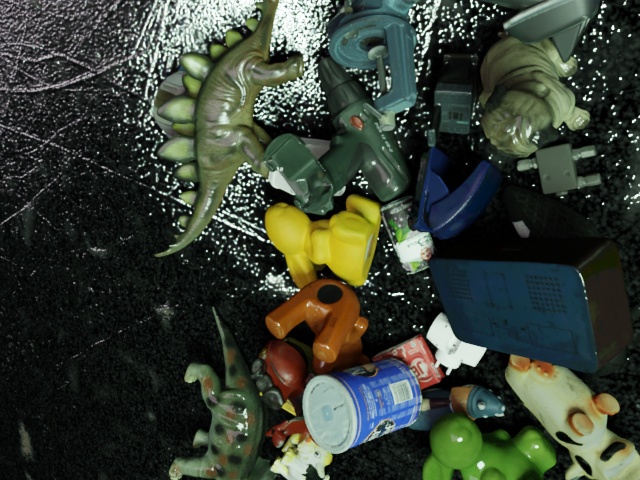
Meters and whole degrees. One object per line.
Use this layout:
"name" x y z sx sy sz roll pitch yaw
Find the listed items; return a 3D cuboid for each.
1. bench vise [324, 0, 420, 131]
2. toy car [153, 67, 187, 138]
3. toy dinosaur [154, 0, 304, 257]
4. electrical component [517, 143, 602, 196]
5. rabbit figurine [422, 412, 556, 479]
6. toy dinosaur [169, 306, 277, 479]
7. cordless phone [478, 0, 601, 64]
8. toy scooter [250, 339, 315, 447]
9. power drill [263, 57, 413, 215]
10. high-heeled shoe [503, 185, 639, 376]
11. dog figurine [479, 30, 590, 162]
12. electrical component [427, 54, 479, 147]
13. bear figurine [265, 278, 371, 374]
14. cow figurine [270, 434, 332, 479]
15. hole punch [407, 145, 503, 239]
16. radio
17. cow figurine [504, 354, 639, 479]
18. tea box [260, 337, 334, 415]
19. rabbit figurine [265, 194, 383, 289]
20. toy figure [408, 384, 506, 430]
"bench vise" 0.097 -0.266 0.704 0.224 0.128 0.240 -13 74 40
"toy car" -0.234 -0.231 0.934 0.109 0.103 0.161 28 114 23
"toy dinosaur" -0.150 -0.173 0.853 0.199 0.105 0.470 18 100 4
"electrical component" 0.301 -0.087 0.680 0.094 0.021 0.063 -8 94 32
"rabbit figurine" 0.211 0.288 0.729 0.170 0.121 0.159 40 141 -15
"toy dinosaur" -0.156 0.339 0.982 0.192 0.131 0.404 10 100 17
"cordless phone" 0.225 -0.289 0.613 0.184 0.146 0.088 26 139 16
"toy scooter" -0.049 0.237 0.802 0.075 0.135 0.184 -42 73 28
"power drill" 0.018 -0.136 0.739 0.086 0.207 0.232 -33 93 41
"high-heeled shoe" 0.303 0.052 0.693 0.249 0.086 0.145 57 153 30
"dog figurine" 0.224 -0.178 0.613 0.121 0.190 0.172 -35 78 31
"electrical component" 0.169 -0.171 0.679 0.048 0.119 0.074 7 145 17
"bear figurine" 0.007 0.152 0.807 0.120 0.132 0.195 24 140 24
"cow figurine" -0.016 0.367 0.896 0.098 0.068 0.167 35 144 3
"hole punch" 0.178 -0.055 0.702 0.092 0.142 0.115 15 94 24
"radio" 0.244 0.069 0.648 0.230 0.073 0.131 0 113 62
"cow figurine" 0.316 0.226 0.679 0.195 0.085 0.127 49 162 29
"tea box" -0.010 0.244 0.899 0.170 0.068 0.098 20 108 28
"rabbit figurine" -0.002 -0.002 0.824 0.173 0.122 0.162 15 130 8
"toy figure" 0.191 0.240 0.779 0.154 0.064 0.058 -24 76 33
